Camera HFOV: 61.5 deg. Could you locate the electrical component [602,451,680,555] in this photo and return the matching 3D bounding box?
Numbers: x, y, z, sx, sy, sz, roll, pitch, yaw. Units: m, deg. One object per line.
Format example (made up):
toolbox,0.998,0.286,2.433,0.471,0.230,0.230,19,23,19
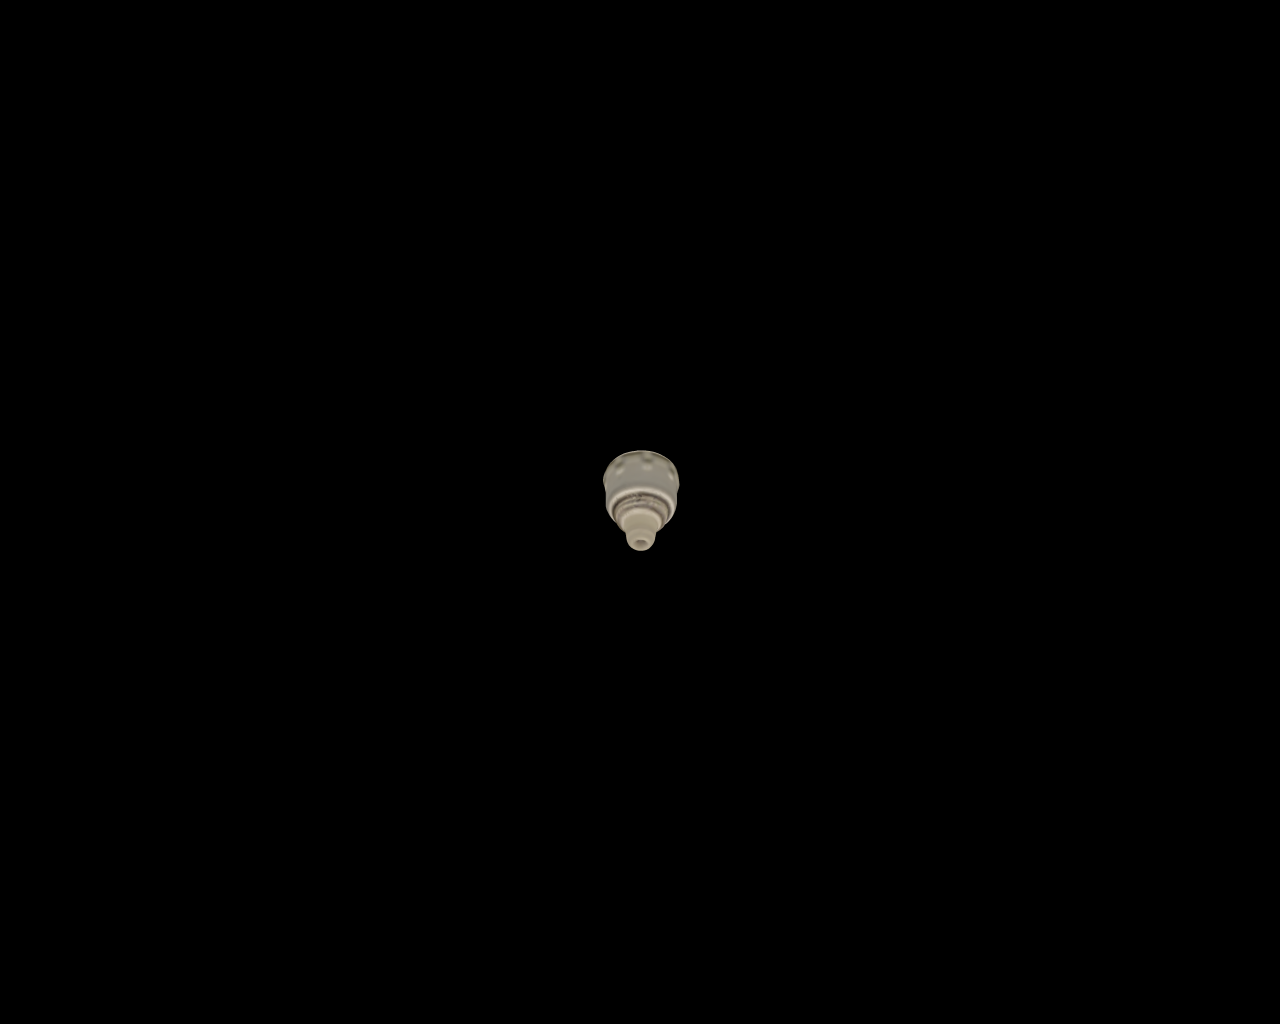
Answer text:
electrical component,0.001,-0.003,0.650,0.048,0.062,0.048,0,-43,0
